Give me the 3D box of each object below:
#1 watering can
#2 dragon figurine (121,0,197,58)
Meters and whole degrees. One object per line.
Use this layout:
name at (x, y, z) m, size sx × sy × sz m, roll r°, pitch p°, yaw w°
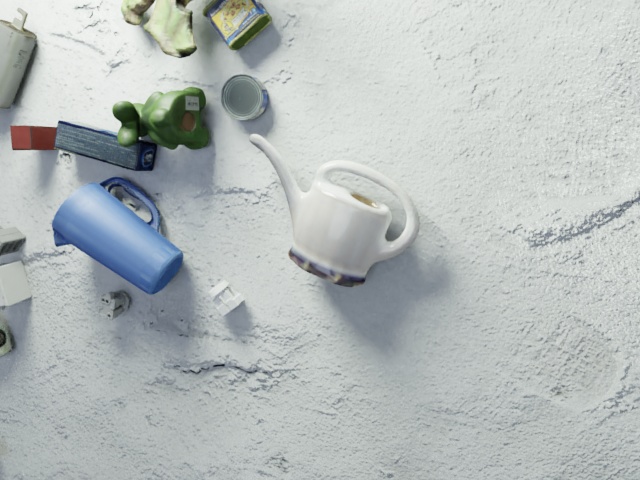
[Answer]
watering can at (0.003, -0.047, 0.943) m, size 0.348 × 0.222 × 0.105 m, roll 23°, pitch 15°, yaw 9°
dragon figurine at (-0.218, -0.439, 0.908) m, size 0.412 × 0.241 × 0.122 m, roll 17°, pitch 9°, yaw 33°
